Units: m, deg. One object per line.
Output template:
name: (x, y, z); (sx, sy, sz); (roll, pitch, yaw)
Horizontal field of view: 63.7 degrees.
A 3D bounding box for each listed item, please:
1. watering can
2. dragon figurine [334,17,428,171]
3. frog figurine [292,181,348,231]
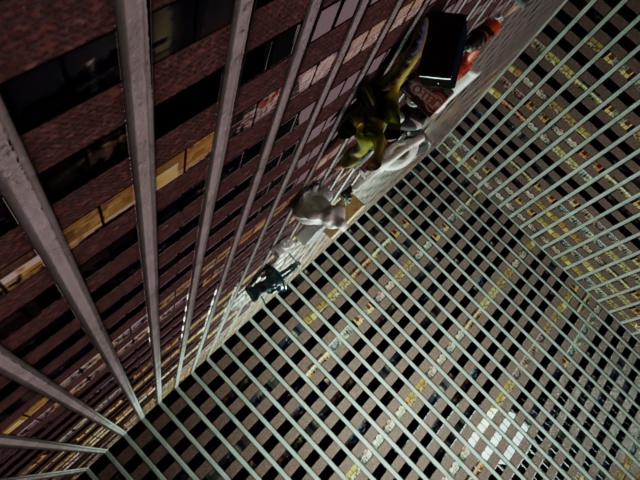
watering can: (0.283, -0.319, 2.070); (0.343, 0.104, 0.227); (-36, 179, 24)
dragon figurine: (0.137, -0.305, 1.141); (0.403, 0.122, 0.248); (-59, -174, 29)
frog figurine: (0.004, -0.073, 1.441); (0.122, 0.160, 0.138); (-44, 174, 9)
